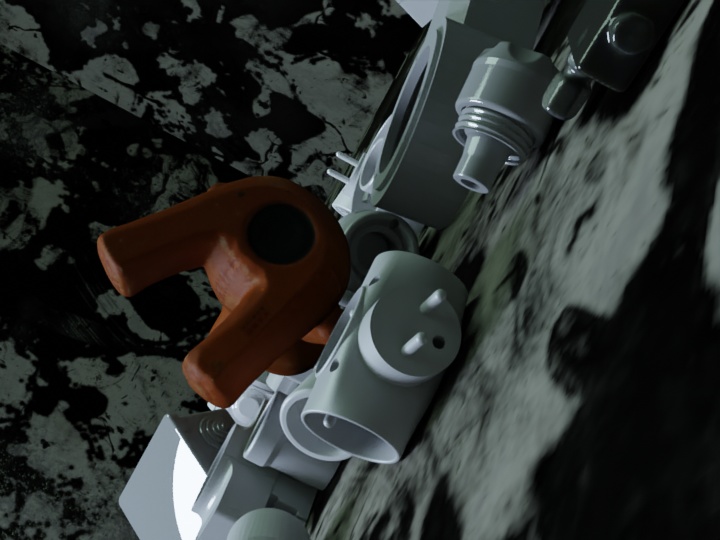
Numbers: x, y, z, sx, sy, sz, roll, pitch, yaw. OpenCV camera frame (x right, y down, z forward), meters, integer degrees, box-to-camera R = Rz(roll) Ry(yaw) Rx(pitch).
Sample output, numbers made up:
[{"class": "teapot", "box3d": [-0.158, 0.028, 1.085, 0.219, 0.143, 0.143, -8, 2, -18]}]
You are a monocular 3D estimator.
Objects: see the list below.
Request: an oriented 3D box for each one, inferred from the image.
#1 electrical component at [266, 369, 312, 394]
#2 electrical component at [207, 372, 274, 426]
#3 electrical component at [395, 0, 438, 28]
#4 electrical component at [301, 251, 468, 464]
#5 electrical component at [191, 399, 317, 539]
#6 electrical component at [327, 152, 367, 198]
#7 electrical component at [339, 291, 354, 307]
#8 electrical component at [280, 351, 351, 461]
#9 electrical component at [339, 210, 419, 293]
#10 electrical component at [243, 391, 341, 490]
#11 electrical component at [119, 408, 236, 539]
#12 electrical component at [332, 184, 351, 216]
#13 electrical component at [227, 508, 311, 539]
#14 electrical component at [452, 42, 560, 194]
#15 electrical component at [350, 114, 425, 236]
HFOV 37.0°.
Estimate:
[{"class": "electrical component", "box3d": [-0.044, 0.073, 0.792, 0.076, 0.047, 0.065, -61, 5, 10]}, {"class": "electrical component", "box3d": [-0.089, 0.102, 0.923, 0.080, 0.080, 0.051, -85, 19, -78]}, {"class": "electrical component", "box3d": [0.100, -0.248, 0.714, 0.186, 0.060, 0.105, -32, 18, 52]}, {"class": "electrical component", "box3d": [0.015, 0.029, 0.426, 0.077, 0.044, 0.079, -64, 6, -25]}, {"class": "electrical component", "box3d": [-0.057, 0.123, 0.604, 0.050, 0.056, 0.089, -59, 6, 36]}, {"class": "electrical component", "box3d": [0.011, -0.068, 0.845, 0.138, 0.074, 0.052, -65, 6, -32]}, {"class": "electrical component", "box3d": [0.000, 0.000, 0.766, 0.048, 0.048, 0.062, -61, -2, 10]}, {"class": "electrical component", "box3d": [-0.009, 0.060, 0.548, 0.044, 0.044, 0.065, -59, 1, 35]}, {"class": "electrical component", "box3d": [0.008, -0.011, 0.677, 0.055, 0.055, 0.047, -63, 9, -4]}, {"class": "electrical component", "box3d": [-0.033, 0.092, 0.577, 0.040, 0.046, 0.040, -61, 5, 9]}, {"class": "electrical component", "box3d": [-0.098, 0.147, 0.678, 0.048, 0.099, 0.099, -5, -44, -47]}, {"class": "electrical component", "box3d": [0.011, -0.062, 0.931, 0.047, 0.055, 0.055, -59, 4, -6]}, {"class": "electrical component", "box3d": [-0.042, 0.135, 0.470, 0.040, 0.040, 0.078, -61, 5, 10]}, {"class": "electrical component", "box3d": [0.061, -0.065, 0.473, 0.062, 0.043, 0.043, -65, 5, -9]}, {"class": "electrical component", "box3d": [0.036, -0.063, 0.753, 0.099, 0.064, 0.099, -56, 21, 35]}]
